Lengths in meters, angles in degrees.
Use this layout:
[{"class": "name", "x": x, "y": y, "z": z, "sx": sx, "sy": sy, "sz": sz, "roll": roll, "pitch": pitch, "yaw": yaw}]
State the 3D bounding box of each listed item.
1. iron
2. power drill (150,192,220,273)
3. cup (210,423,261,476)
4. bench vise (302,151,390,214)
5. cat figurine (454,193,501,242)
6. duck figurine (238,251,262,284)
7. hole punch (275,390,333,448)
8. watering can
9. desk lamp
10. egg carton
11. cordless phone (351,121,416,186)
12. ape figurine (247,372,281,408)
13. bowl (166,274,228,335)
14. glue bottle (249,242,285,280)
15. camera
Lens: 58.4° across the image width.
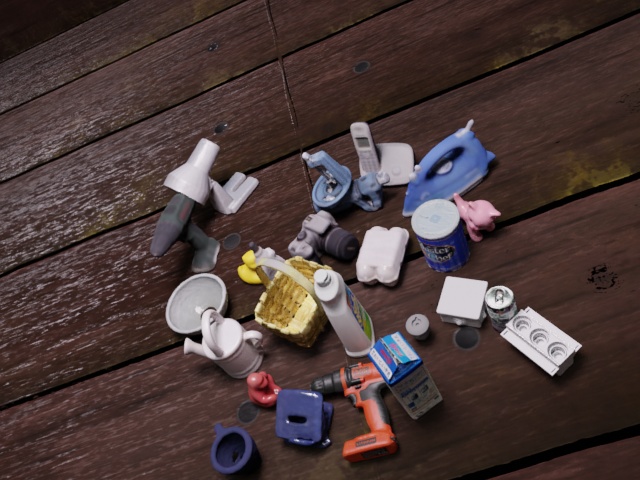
[{"class": "iron", "x": 0.286, "y": -0.171, "z": 1.367, "sx": 0.258, "sy": 0.142, "sz": 0.118, "roll": -37, "pitch": 49, "yaw": -5}, {"class": "power drill", "x": -0.348, "y": -0.006, "z": 1.494, "sx": 0.075, "sy": 0.209, "sz": 0.229, "roll": -8, "pitch": 53, "yaw": 19}, {"class": "cup", "x": -0.168, "y": 0.429, "z": 1.163, "sx": 0.092, "sy": 0.095, "sz": 0.117, "roll": -42, "pitch": 49, "yaw": -8}, {"class": "bench vise", "x": 0.056, "y": -0.158, "z": 1.412, "sx": 0.207, "sy": 0.220, "sz": 0.121, "roll": -24, "pitch": 49, "yaw": 7}, {"class": "cat figurine", "x": 0.343, "y": -0.061, "z": 1.275, "sx": 0.067, "sy": 0.118, "sz": 0.127, "roll": -38, "pitch": 49, "yaw": -5}, {"class": "duck figurine", "x": -0.165, "y": 0.061, "z": 1.441, "sx": 0.104, "sy": 0.086, "sz": 0.077, "roll": -15, "pitch": 51, "yaw": 14}, {"class": "hole punch", "x": -0.035, "y": 0.361, "z": 1.155, "sx": 0.108, "sy": 0.091, "sz": 0.101, "roll": -2, "pitch": 55, "yaw": 23}, {"class": "watering can", "x": -0.217, "y": 0.229, "z": 1.268, "sx": 0.173, "sy": 0.195, "sz": 0.100, "roll": -32, "pitch": 49, "yaw": 0}, {"class": "desk lamp", "x": -0.305, "y": -0.164, "z": 1.588, "sx": 0.117, "sy": 0.214, "sz": 0.203, "roll": 23, "pitch": 68, "yaw": 36}, {"class": "egg carton", "x": 0.145, "y": 0.036, "z": 1.327, "sx": 0.107, "sy": 0.070, "sz": 0.150, "roll": 2, "pitch": 57, "yaw": 26}, {"class": "cordless phone", "x": 0.156, "y": -0.223, "z": 1.437, "sx": 0.147, "sy": 0.186, "sz": 0.094, "roll": -1, "pitch": 56, "yaw": 24}, {"class": "ape figurine", "x": -0.125, "y": 0.316, "z": 1.229, "sx": 0.076, "sy": 0.092, "sz": 0.077, "roll": -16, "pitch": 51, "yaw": 14}, {"class": "bowl", "x": -0.293, "y": 0.171, "z": 1.426, "sx": 0.167, "sy": 0.075, "sz": 0.167, "roll": -12, "pitch": 52, "yaw": 16}, {"class": "glue bottle", "x": -0.126, "y": 0.055, "z": 1.369, "sx": 0.037, "sy": 0.174, "sz": 0.078, "roll": 31, "pitch": 73, "yaw": 38}, {"class": "camera", "x": 0.013, "y": 0.005, "z": 1.390, "sx": 0.136, "sy": 0.101, "sz": 0.143, "roll": 25, "pitch": 69, "yaw": 36}]
